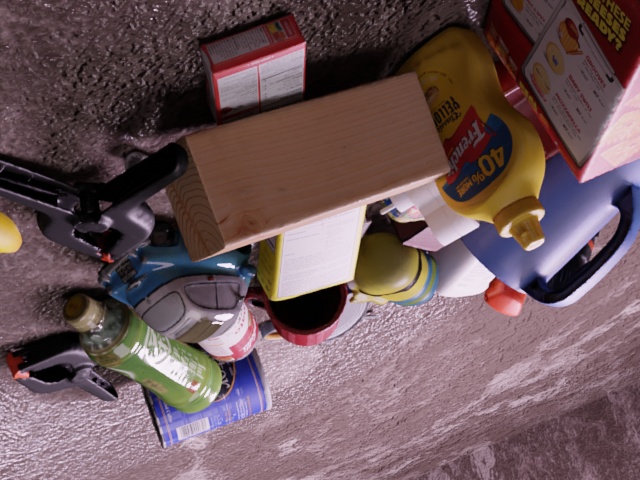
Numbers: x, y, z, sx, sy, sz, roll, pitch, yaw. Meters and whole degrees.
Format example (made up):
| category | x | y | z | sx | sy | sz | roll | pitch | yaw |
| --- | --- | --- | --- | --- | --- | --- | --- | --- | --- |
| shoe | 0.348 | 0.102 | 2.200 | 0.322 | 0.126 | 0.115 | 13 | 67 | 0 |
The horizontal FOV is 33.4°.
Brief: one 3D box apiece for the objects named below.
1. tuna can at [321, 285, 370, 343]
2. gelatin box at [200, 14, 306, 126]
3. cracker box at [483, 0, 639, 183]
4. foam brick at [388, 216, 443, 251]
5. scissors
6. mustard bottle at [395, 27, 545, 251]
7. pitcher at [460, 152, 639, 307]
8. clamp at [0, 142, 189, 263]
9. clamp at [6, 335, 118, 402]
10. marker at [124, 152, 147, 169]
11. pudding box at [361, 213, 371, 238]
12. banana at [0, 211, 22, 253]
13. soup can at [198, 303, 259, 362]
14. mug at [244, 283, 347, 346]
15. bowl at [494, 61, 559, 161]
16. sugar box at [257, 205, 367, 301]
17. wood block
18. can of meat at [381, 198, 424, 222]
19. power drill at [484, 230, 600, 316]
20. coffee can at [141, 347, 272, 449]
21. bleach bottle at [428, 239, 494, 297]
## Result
| category | x | y | z | sx | sy | sz | roll | pitch | yaw |
| --- | --- | --- | --- | --- | --- | --- | --- | --- | --- |
| tuna can | 0.017 | 0.084 | 1.306 | 0.086 | 0.034 | 0.086 | -26 | 146 | -20 |
| gelatin box | -0.049 | -0.125 | 0.803 | 0.073 | 0.030 | 0.089 | -21 | 160 | -10 |
| cracker box | 0.203 | -0.165 | 0.792 | 0.072 | 0.164 | 0.214 | -23 | 158 | -11 |
| foam brick | 0.117 | -0.025 | 1.167 | 0.051 | 0.053 | 0.078 | -36 | 156 | 26 |
| scissors | 0.016 | 0.095 | 1.383 | 0.201 | 0.016 | 0.096 | -9 | 153 | -33 |
| mustard bottle | 0.131 | -0.075 | 0.881 | 0.058 | 0.192 | 0.096 | 0 | 146 | -48 |
| pitcher | 0.265 | -0.057 | 1.102 | 0.243 | 0.149 | 0.145 | -46 | -172 | 26 |
| clamp | -0.192 | -0.028 | 0.846 | 0.164 | 0.036 | 0.210 | 1 | 161 | -10 |
| clamp | -0.264 | 0.141 | 1.161 | 0.171 | 0.039 | 0.120 | -1 | 130 | -39 |
| marker | -0.121 | -0.052 | 0.907 | 0.020 | 0.020 | 0.121 | -33 | 157 | 20 |
| pudding box | -0.007 | 0.001 | 1.116 | 0.089 | 0.039 | 0.114 | -13 | 155 | -23 |
| banana | -0.299 | -0.013 | 0.798 | 0.070 | 0.037 | 0.197 | -18 | 165 | 41 |
| soup can | -0.110 | 0.089 | 1.171 | 0.068 | 0.068 | 0.102 | -24 | 158 | -1 |
| mug | -0.029 | 0.071 | 1.204 | 0.117 | 0.093 | 0.081 | 4 | 161 | 1 |
| bowl | 0.183 | -0.124 | 0.998 | 0.162 | 0.055 | 0.162 | -20 | 152 | -11 |
| sugar box | -0.006 | -0.024 | 0.997 | 0.093 | 0.048 | 0.176 | -15 | 137 | -22 |
| wood block | -0.013 | -0.059 | 0.858 | 0.205 | 0.091 | 0.090 | -20 | 179 | -24 |
| can of meat | 0.119 | -0.063 | 1.080 | 0.101 | 0.057 | 0.084 | -6 | 154 | -37 |
| power drill | 0.274 | 0.025 | 1.315 | 0.057 | 0.184 | 0.188 | 29 | 147 | -9 |
| coffee can | -0.141 | 0.181 | 1.301 | 0.140 | 0.103 | 0.103 | -19 | 157 | -14 |
| bleach bottle | 0.231 | -0.026 | 1.272 | 0.102 | 0.068 | 0.251 | -6 | 149 | -43 |
